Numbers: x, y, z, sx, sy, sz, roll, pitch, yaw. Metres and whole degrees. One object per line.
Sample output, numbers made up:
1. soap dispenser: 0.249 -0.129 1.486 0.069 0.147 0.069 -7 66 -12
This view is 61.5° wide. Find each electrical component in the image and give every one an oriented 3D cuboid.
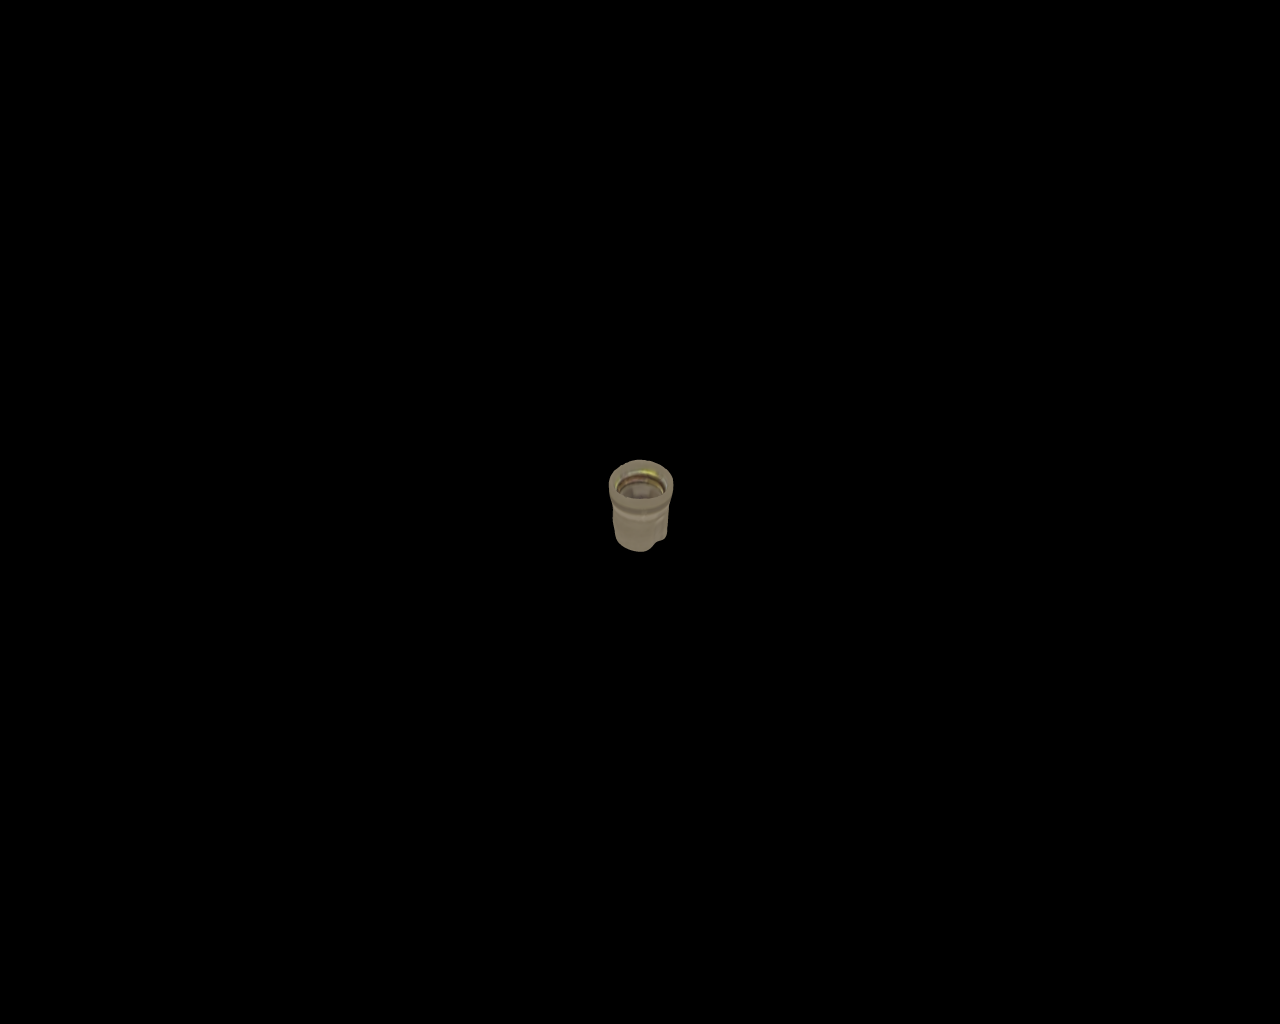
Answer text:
1. electrical component: 0.001 -0.003 0.650 0.040 0.046 0.040 0 40 0
